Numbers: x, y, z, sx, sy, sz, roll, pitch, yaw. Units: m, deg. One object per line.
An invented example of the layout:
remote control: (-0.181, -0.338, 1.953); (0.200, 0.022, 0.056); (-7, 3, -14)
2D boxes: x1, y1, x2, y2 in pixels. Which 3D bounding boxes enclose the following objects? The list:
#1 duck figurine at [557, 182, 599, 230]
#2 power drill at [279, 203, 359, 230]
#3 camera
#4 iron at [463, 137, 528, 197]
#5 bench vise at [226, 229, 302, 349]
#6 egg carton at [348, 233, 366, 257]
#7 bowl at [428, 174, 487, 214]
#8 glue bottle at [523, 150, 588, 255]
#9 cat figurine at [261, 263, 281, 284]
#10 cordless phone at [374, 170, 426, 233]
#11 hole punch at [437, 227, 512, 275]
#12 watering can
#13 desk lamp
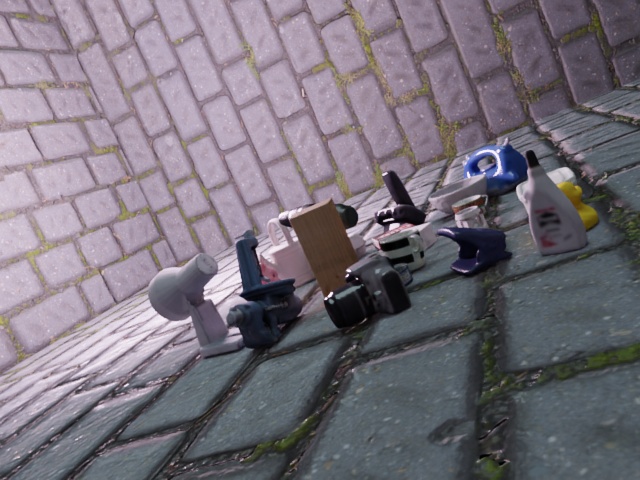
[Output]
duck figurine: (0.429, -0.057, 0.994); (0.105, 0.086, 0.077); (-29, 9, -33)
power drill: (0.013, 0.005, 1.386); (0.228, 0.208, 0.076); (-17, 11, 43)
camera: (0.070, 0.091, 1.025); (0.137, 0.101, 0.143); (-26, 8, -12)
iron: (0.479, -0.203, 1.640); (0.119, 0.141, 0.257); (-28, 9, -28)
bench vise: (-0.122, 0.092, 1.156); (0.121, 0.220, 0.207); (-22, 8, 12)
egg carton: (0.053, 0.036, 1.578); (0.151, 0.069, 0.107); (-29, 9, -32)
bowl: (0.387, -0.115, 1.571); (0.167, 0.075, 0.167); (-24, 8, 4)
glue bottle: (0.360, -0.063, 0.913); (0.078, 0.173, 0.037); (-17, 11, 43)
cat figurine: (-0.136, 0.118, 1.413); (0.067, 0.118, 0.128); (-20, 9, 27)
cordless phone: (0.211, -0.111, 1.660); (0.094, 0.185, 0.147); (-30, 10, -37)
hole punch: (0.277, 0.003, 1.035); (0.101, 0.091, 0.108); (-25, 8, -6)
watering can: (-0.096, 0.034, 1.577); (0.100, 0.194, 0.173); (-18, 10, 38)
desk lamp: (-0.257, 0.141, 1.259); (0.202, 0.213, 0.118); (-19, 10, 35)
